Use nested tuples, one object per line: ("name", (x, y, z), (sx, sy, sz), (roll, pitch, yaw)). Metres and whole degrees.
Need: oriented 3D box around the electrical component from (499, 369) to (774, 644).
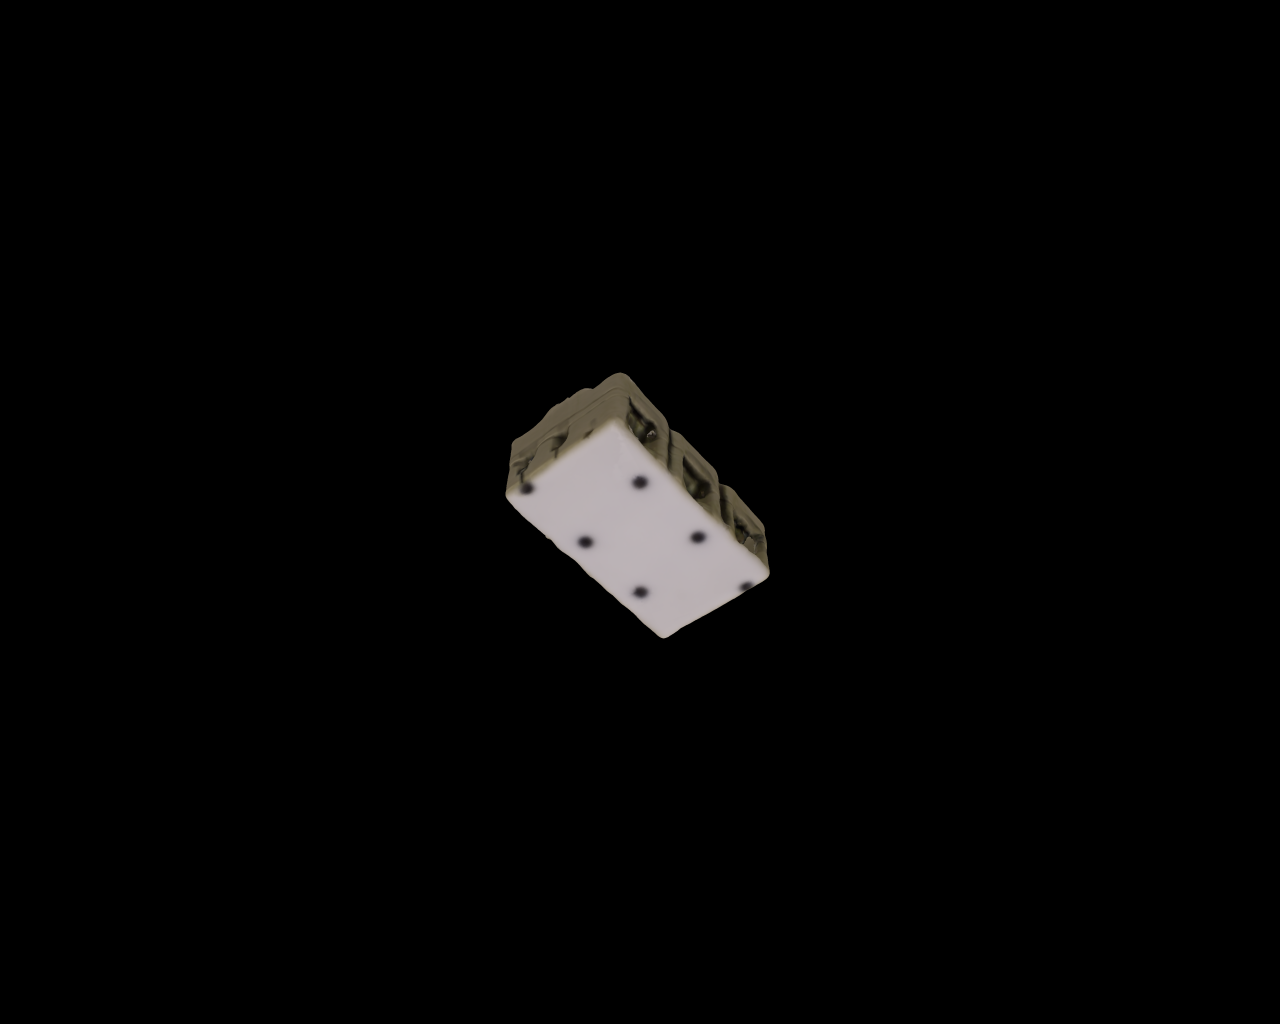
("electrical component", (0.001, -0.003, 0.650), (0.089, 0.150, 0.062), (-32, 32, 22))
